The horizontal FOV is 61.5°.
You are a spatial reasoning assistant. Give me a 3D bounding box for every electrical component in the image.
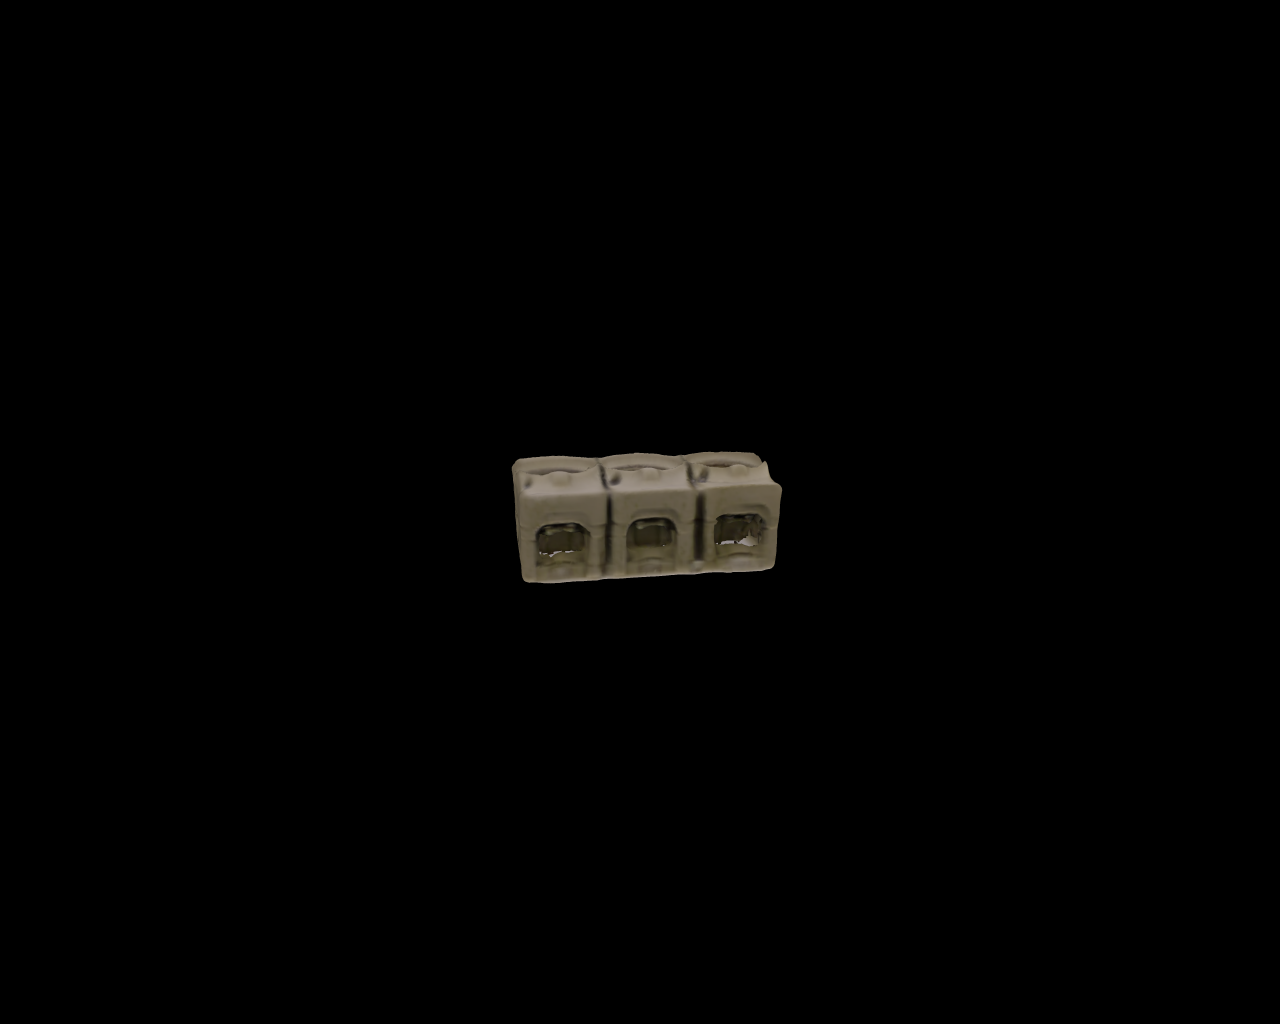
[{"bbox_3d":[0.001,-0.003,0.650,0.150,0.061,0.089,-3,16,-9],"label":"electrical component"}]
